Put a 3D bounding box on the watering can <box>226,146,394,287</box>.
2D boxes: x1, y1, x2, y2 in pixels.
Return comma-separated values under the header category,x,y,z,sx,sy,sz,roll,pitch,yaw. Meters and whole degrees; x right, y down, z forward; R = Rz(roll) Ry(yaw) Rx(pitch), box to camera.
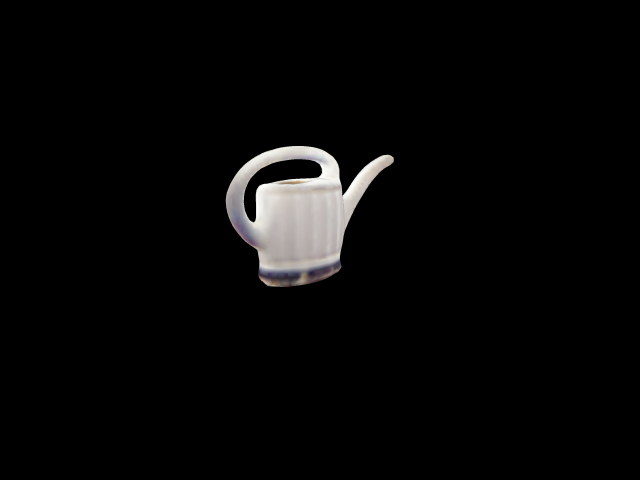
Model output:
category,x,y,z,sx,sy,sz,roll,pitch,yaw
watering can,0.003,-0.043,0.850,0.349,0.222,0.104,-9,13,-39
